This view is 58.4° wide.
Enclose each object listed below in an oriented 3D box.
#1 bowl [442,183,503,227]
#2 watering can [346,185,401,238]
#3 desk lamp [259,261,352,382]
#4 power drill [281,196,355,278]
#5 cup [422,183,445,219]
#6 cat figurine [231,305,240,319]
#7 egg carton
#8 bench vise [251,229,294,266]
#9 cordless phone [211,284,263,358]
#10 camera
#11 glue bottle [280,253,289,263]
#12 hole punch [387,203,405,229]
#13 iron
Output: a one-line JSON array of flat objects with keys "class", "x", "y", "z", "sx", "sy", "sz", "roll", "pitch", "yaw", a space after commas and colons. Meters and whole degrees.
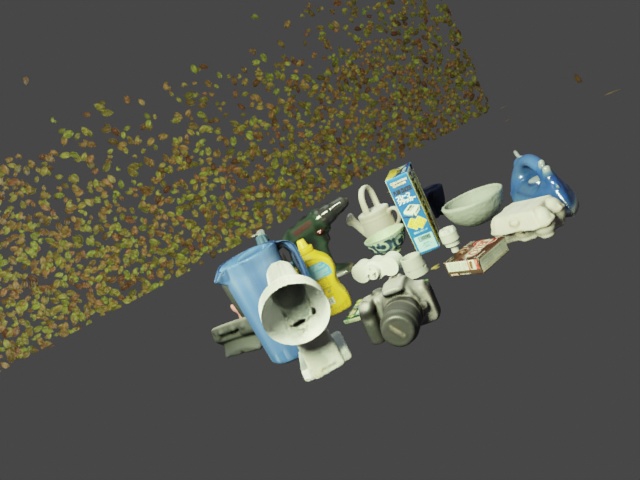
[{"class": "bowl", "x": 0.407, "y": -0.081, "z": 1.495, "sx": 0.167, "sy": 0.075, "sz": 0.167, "roll": -25, "pitch": 10, "yaw": 5}, {"class": "watering can", "x": 0.158, "y": -0.070, "z": 1.711, "sx": 0.172, "sy": 0.194, "sz": 0.101, "roll": -23, "pitch": 11, "yaw": 15}, {"class": "desk lamp", "x": -0.034, "y": 0.145, "z": 1.045, "sx": 0.118, "sy": 0.214, "sz": 0.203, "roll": -27, "pitch": 10, "yaw": -3}, {"class": "power drill", "x": 0.015, "y": 0.006, "z": 1.642, "sx": 0.229, "sy": 0.208, "sz": 0.076, "roll": -23, "pitch": 11, "yaw": 14}, {"class": "cup", "x": 0.343, "y": -0.111, "z": 1.745, "sx": 0.091, "sy": 0.095, "sz": 0.118, "roll": -22, "pitch": 11, "yaw": 23}, {"class": "cat figurine", "x": -0.178, "y": 0.171, "z": 1.544, "sx": 0.128, "sy": 0.118, "sz": 0.067, "roll": -27, "pitch": 10, "yaw": -6}, {"class": "egg carton", "x": 0.443, "y": -0.042, "z": 1.225, "sx": 0.107, "sy": 0.069, "sz": 0.150, "roll": -34, "pitch": 13, "yaw": -37}, {"class": "bench vise", "x": -0.115, "y": 0.074, "z": 1.584, "sx": 0.121, "sy": 0.220, "sz": 0.207, "roll": -28, "pitch": 11, "yaw": -12}, {"class": "cordless phone", "x": -0.206, "y": 0.178, "z": 1.384, "sx": 0.147, "sy": 0.185, "sz": 0.094, "roll": -22, "pitch": 11, "yaw": 21}, {"class": "camera", "x": 0.131, "y": 0.131, "z": 1.032, "sx": 0.143, "sy": 0.101, "sz": 0.137, "roll": -22, "pitch": 11, "yaw": 22}, {"class": "glue bottle", "x": -0.059, "y": 0.110, "z": 1.402, "sx": 0.037, "sy": 0.173, "sz": 0.078, "roll": -19, "pitch": 13, "yaw": 35}, {"class": "hole punch", "x": 0.275, "y": -0.092, "z": 1.832, "sx": 0.101, "sy": 0.091, "sz": 0.108, "roll": -26, "pitch": 10, "yaw": 1}, {"class": "iron", "x": 0.515, "y": -0.139, "z": 1.334, "sx": 0.118, "sy": 0.141, "sz": 0.258, "roll": -25, "pitch": 10, "yaw": 5}]
